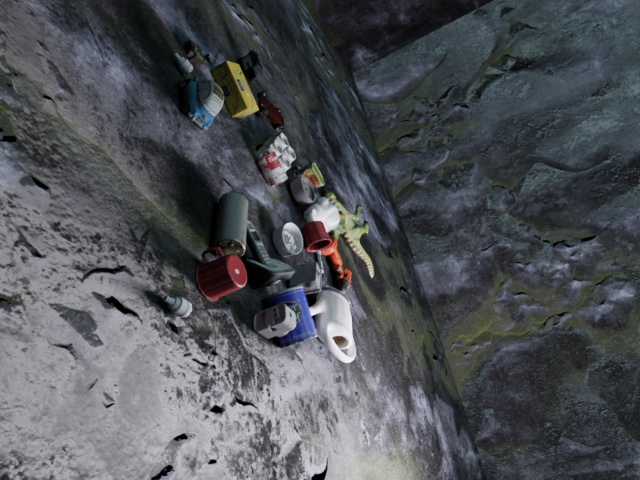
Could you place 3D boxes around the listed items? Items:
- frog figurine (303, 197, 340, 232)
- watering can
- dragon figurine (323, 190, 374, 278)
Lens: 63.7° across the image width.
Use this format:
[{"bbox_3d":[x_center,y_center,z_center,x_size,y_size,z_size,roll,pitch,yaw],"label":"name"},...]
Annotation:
[{"bbox_3d":[0.006,-0.096,1.908,0.157,0.122,0.139,49,43,-70],"label":"frog figurine"},{"bbox_3d":[0.022,0.232,1.588,0.341,0.103,0.230,52,23,-36],"label":"watering can"},{"bbox_3d":[0.106,-0.033,2.176,0.243,0.120,0.416,3,62,-50],"label":"dragon figurine"}]
